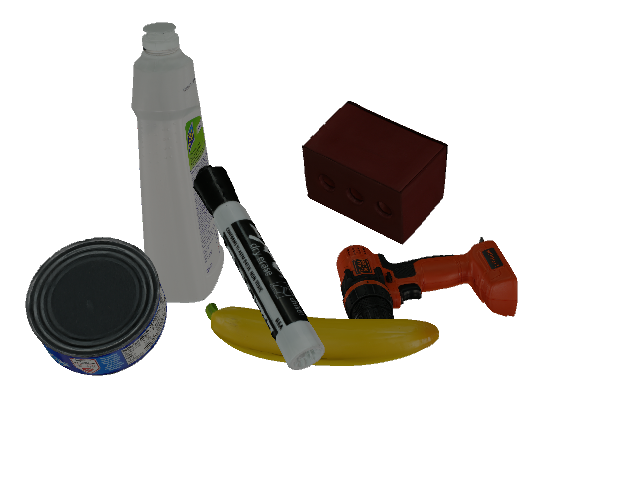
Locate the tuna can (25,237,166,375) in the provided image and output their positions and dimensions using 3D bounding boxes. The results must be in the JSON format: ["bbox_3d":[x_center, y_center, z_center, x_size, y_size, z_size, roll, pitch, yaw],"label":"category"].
[{"bbox_3d":[-0.143,0.043,0.688,0.086,0.086,0.034,0,-31,4],"label":"tuna can"}]

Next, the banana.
[{"bbox_3d":[-0.006,0.073,0.855,0.198,0.037,0.069,7,29,10],"label":"banana"}]

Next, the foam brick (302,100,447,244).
[{"bbox_3d":[0.036,-0.044,0.691,0.078,0.053,0.051,27,57,25],"label":"foam brick"}]

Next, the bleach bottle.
[{"bbox_3d":[-0.131,-0.073,0.960,0.068,0.251,0.102,1,29,4],"label":"bleach bottle"}]

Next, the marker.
[{"bbox_3d":[-0.033,0.009,0.518,0.020,0.121,0.020,-22,-31,-15],"label":"marker"}]

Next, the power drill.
[{"bbox_3d":[0.116,0.055,1.172,0.187,0.057,0.184,-4,28,-6],"label":"power drill"}]
